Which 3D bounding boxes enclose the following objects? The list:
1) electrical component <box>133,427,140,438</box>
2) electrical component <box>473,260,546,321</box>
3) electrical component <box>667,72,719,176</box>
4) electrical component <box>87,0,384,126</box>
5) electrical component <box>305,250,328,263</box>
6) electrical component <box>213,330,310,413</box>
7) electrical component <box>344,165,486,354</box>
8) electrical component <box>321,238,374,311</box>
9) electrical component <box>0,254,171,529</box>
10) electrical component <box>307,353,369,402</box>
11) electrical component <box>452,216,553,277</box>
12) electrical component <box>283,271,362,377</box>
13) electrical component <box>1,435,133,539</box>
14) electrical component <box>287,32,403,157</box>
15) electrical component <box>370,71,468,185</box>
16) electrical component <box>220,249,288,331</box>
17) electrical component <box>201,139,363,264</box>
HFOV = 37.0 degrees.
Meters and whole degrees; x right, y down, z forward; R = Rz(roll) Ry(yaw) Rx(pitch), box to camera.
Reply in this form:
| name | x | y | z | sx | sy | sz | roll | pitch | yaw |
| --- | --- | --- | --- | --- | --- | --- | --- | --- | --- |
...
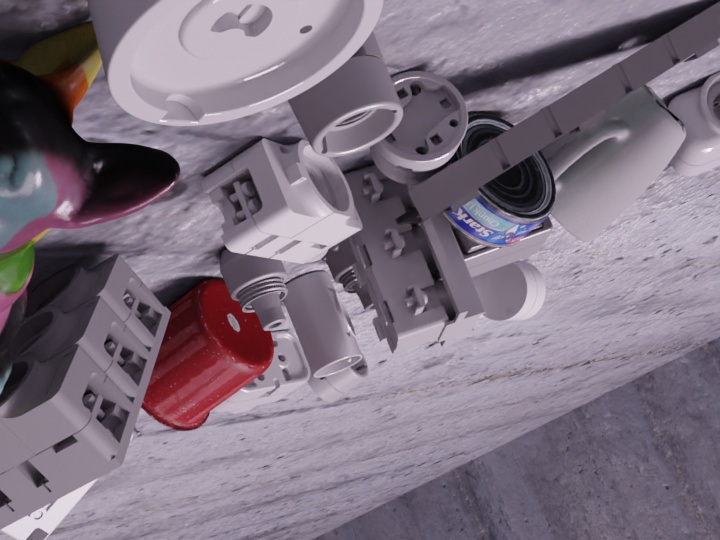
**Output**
| name | x | y | z | sx | sy | sz | roll | pitch | yaw |
| --- | --- | --- | --- | --- | --- | --- | --- | --- | --- |
| electrical component | -0.221 | 0.107 | 0.853 | 0.061 | 0.061 | 0.096 | -21 | 163 | -7 |
| electrical component | 0.080 | 0.016 | 0.916 | 0.138 | 0.052 | 0.074 | 1 | 178 | 34 |
| electrical component | 0.287 | -0.119 | 0.840 | 0.095 | 0.053 | 0.059 | -22 | 164 | -4 |
| electrical component | -0.052 | -0.109 | 0.406 | 0.108 | 0.060 | 0.108 | -21 | 163 | -7 |
| electrical component | -0.037 | -0.021 | 0.748 | 0.035 | 0.035 | 0.061 | -19 | 166 | -15 |
| electrical component | -0.102 | 0.095 | 0.988 | 0.095 | 0.053 | 0.059 | -4 | 155 | -48 |
| electrical component | 0.028 | -0.011 | 0.712 | 0.063 | 0.121 | 0.078 | -18 | 163 | -10 |
| electrical component | 0.000 | 0.000 | 0.814 | 0.048 | 0.062 | 0.048 | -21 | 164 | -7 |
| electrical component | -0.175 | 0.062 | 0.622 | 0.089 | 0.061 | 0.150 | -29 | -155 | 17 |
| electrical component | -0.024 | 0.102 | 1.116 | 0.047 | 0.055 | 0.055 | -34 | 161 | 21 |
| electrical component | 0.103 | -0.039 | 0.829 | 0.096 | 0.061 | 0.061 | -20 | 163 | -12 |
| electrical component | -0.029 | 0.049 | 0.901 | 0.044 | 0.077 | 0.079 | -24 | 164 | 3 |
| electrical component | -0.235 | 0.120 | 0.748 | 0.108 | 0.056 | 0.108 | -50 | 135 | -11 |
| electrical component | -0.009 | -0.090 | 0.547 | 0.055 | 0.047 | 0.055 | -21 | 163 | -7 |
| electrical component | 0.032 | -0.080 | 0.623 | 0.055 | 0.055 | 0.047 | -21 | 167 | -8 |
| electrical component | -0.071 | 0.011 | 0.755 | 0.043 | 0.062 | 0.043 | -22 | 164 | -7 |
| electrical component | -0.042 | -0.042 | 0.649 | 0.056 | 0.050 | 0.089 | -30 | 162 | 22 |
